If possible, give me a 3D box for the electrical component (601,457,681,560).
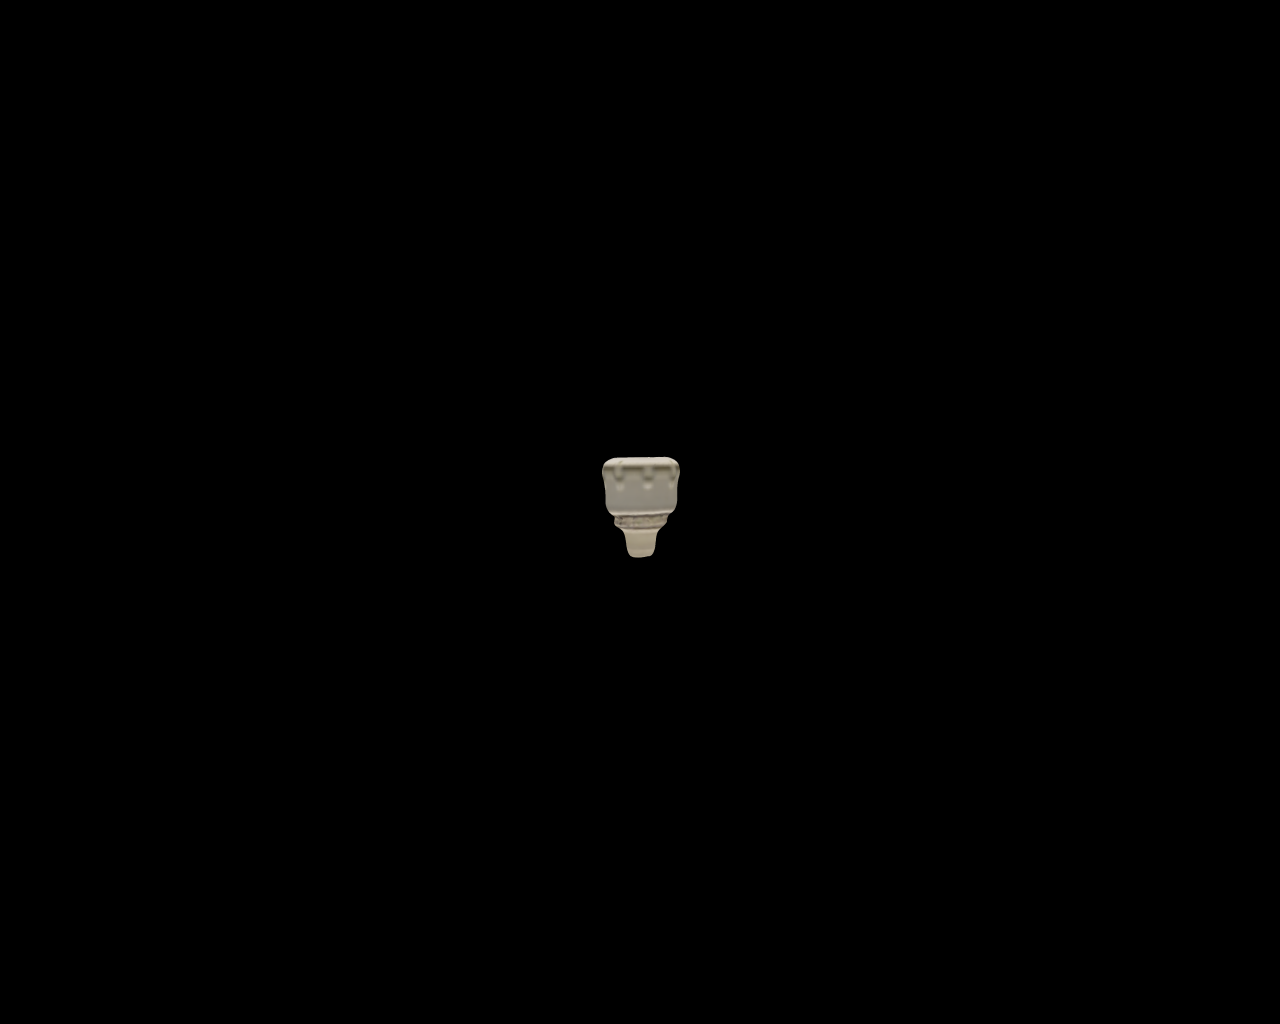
[{"bbox_3d":[0.001,-0.003,0.650,0.048,0.062,0.048,0,2,0],"label":"electrical component"}]
